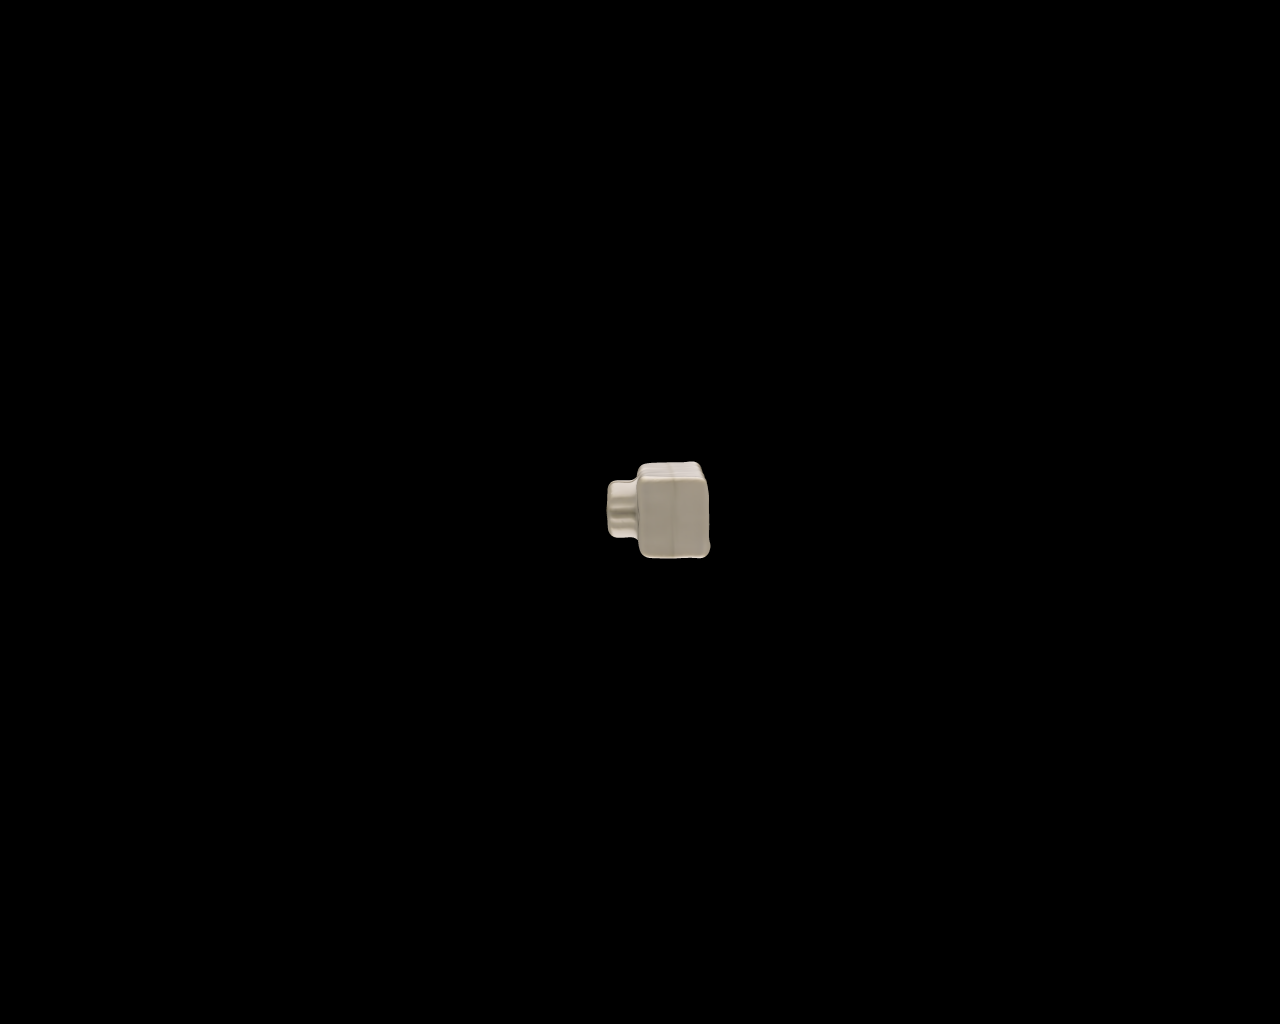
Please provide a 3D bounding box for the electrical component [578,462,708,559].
[{"bbox_3d":[0.001,-0.003,0.650,0.076,0.047,0.083,0,9,0],"label":"electrical component"}]
